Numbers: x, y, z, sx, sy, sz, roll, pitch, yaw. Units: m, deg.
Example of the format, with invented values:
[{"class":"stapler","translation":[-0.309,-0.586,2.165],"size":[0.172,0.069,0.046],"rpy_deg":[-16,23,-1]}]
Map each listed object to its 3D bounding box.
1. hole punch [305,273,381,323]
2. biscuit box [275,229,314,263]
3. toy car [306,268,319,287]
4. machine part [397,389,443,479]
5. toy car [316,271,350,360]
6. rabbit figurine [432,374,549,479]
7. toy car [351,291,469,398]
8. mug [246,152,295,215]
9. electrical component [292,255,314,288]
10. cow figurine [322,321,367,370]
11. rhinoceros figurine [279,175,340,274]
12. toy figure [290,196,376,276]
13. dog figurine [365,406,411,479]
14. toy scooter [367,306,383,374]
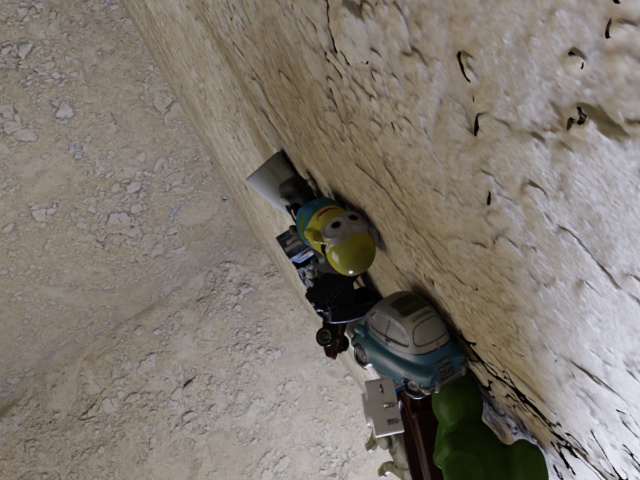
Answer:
[{"class":"hole punch","translation":[0.043,0.103,0.976],"size":[0.092,0.116,0.142],"rpy_deg":[51,175,-20]},{"class":"biscuit box","translation":[-0.048,0.011,1.218],"size":[0.059,0.063,0.202],"rpy_deg":[58,-179,5]},{"class":"toy car","translation":[0.033,0.119,1.200],"size":[0.056,0.073,0.201],"rpy_deg":[43,164,56]},{"class":"machine part","translation":[0.186,0.333,0.858],"size":[0.201,0.087,0.201],"rpy_deg":[87,171,-74]},{"class":"toy car","translation":[0.031,0.134,1.072],"size":[0.089,0.053,0.202],"rpy_deg":[44,-139,-57]},{"class":"rabbit figurine","translation":[0.200,0.254,0.695],"size":[0.158,0.121,0.170],"rpy_deg":[78,180,-54]},{"class":"toy car","translation":[0.110,0.121,0.692],"size":[0.162,0.109,0.102],"rpy_deg":[30,136,54]},{"class":"mug","translation":[-0.078,-0.098,1.015],"size":[0.107,0.081,0.109],"rpy_deg":[50,166,-6]},{"class":"electrical component","translation":[-0.016,0.087,1.363],"size":[0.048,0.075,0.119],"rpy_deg":[46,162,56]},{"class":"cow figurine","translation":[0.077,0.229,1.354],"size":[0.195,0.085,0.127],"rpy_deg":[56,165,1]},{"class":"rhinoceros figurine","translation":[-0.010,-0.022,0.926],"size":[0.190,0.073,0.112],"rpy_deg":[59,173,-15]},{"class":"toy figure","translation":[0.019,-0.012,0.784],"size":[0.089,0.082,0.180],"rpy_deg":[50,172,-29]},{"class":"dog figurine","translation":[0.187,0.410,1.004],"size":[0.191,0.121,0.172],"rpy_deg":[12,129,63]},{"class":"toy scooter","translation":[0.135,0.201,0.940],"size":[0.135,0.075,0.183],"rpy_deg":[49,164,34]}]
